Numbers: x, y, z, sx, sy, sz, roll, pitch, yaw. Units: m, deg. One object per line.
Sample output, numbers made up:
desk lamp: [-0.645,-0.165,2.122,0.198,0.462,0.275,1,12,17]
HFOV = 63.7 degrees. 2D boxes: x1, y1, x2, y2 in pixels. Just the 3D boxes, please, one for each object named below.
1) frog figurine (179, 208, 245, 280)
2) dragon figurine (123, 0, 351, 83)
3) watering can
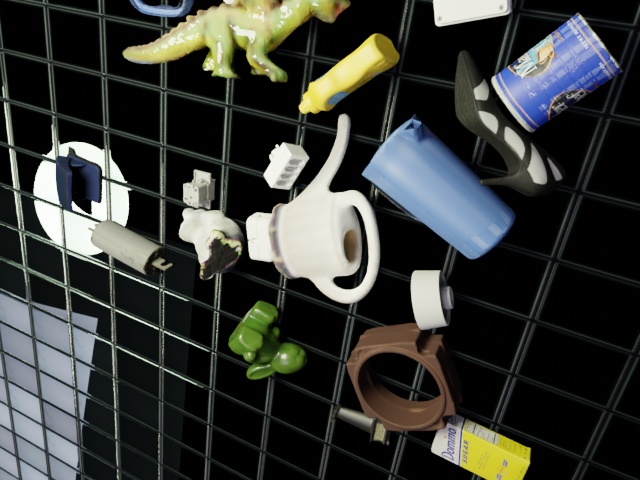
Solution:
frog figurine: [-0.240,-0.005,1.134,0.162,0.123,0.134,44,141,48]
dragon figurine: [-0.155,-0.400,0.886,0.410,0.124,0.238,8,117,3]
watering can: [0.003,-0.050,0.986,0.223,0.104,0.348,-9,90,31]
